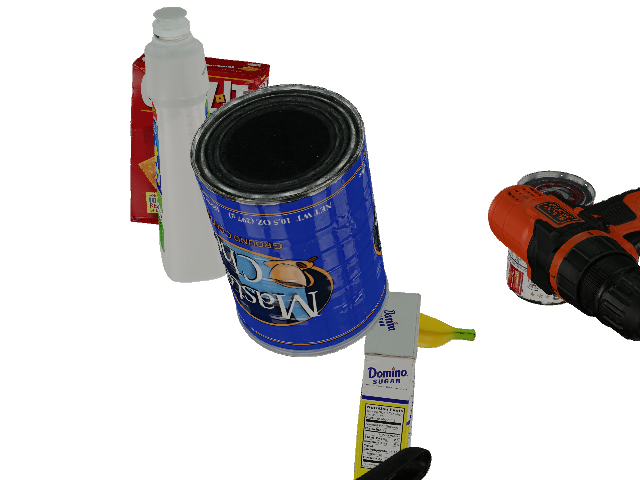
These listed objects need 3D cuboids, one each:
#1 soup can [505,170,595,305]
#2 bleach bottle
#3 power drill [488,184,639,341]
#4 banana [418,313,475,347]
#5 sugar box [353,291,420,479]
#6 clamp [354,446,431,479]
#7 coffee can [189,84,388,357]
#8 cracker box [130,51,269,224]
[{"bbox_3d":[0.204,-0.002,0.953,0.068,0.102,0.068,0,33,0],"label":"soup can"},{"bbox_3d":[-0.123,-0.089,0.960,0.068,0.251,0.102,-6,34,-7],"label":"bleach bottle"},{"bbox_3d":[0.233,-0.001,0.731,0.187,0.057,0.185,-10,29,-18],"label":"power drill"},{"bbox_3d":[0.076,0.074,1.145,0.069,0.037,0.198,4,18,-38],"label":"banana"},{"bbox_3d":[0.053,0.138,0.871,0.048,0.176,0.093,3,29,6],"label":"sugar box"},{"bbox_3d":[-0.014,0.188,0.646,0.210,0.036,0.164,-4,28,4],"label":"clamp"},{"bbox_3d":[-0.015,-0.010,0.661,0.103,0.102,0.140,0,-43,11],"label":"coffee can"},{"bbox_3d":[-0.155,-0.122,1.359,0.164,0.214,0.072,7,23,4],"label":"cracker box"}]
